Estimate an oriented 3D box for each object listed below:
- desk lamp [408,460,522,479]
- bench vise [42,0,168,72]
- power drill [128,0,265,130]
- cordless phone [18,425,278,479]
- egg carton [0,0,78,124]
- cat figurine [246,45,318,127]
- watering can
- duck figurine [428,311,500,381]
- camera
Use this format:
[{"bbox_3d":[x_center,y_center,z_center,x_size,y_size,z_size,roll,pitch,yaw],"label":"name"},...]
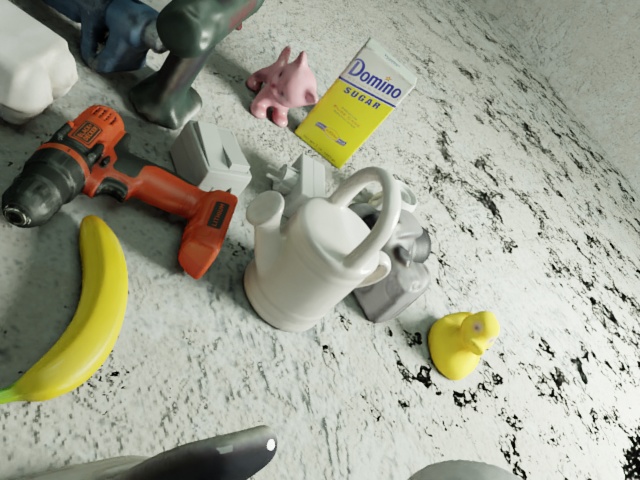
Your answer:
[{"bbox_3d":[0.037,0.248,0.341,0.118,0.213,0.204,51,35,10],"label":"desk lamp"},{"bbox_3d":[-0.227,-0.319,0.655,0.208,0.219,0.121,38,35,-9],"label":"bench vise"},{"bbox_3d":[-0.137,-0.240,0.674,0.076,0.208,0.230,36,35,-11],"label":"power drill"},{"bbox_3d":[-0.118,0.145,0.315,0.148,0.184,0.094,-1,54,-46],"label":"cordless phone"},{"bbox_3d":[-0.319,-0.183,0.553,0.150,0.069,0.107,34,36,-15],"label":"egg carton"},{"bbox_3d":[-0.048,-0.231,0.835,0.067,0.117,0.127,17,43,-34],"label":"cat figurine"},{"bbox_3d":[0.006,0.004,0.578,0.173,0.193,0.100,-1,55,-46],"label":"watering can"},{"bbox_3d":[0.195,0.122,0.741,0.077,0.086,0.105,41,35,-5],"label":"duck figurine"},{"bbox_3d":[0.100,0.017,0.742,0.137,0.100,0.143,-3,56,-47],"label":"camera"}]
